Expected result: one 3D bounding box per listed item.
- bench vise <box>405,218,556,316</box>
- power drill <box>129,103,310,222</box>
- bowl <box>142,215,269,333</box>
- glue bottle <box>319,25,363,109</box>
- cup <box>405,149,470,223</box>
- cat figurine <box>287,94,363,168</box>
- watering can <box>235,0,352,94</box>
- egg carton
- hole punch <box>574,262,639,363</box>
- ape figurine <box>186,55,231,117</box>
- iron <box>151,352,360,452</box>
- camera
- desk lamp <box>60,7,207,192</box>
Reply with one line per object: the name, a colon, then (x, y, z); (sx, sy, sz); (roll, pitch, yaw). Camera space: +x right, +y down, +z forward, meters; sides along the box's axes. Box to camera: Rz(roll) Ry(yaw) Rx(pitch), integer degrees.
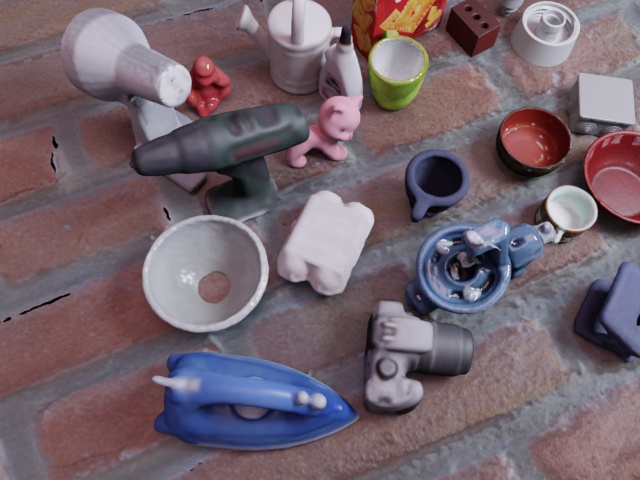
bench vise: (0.213, 0.007, 0.741); (0.208, 0.220, 0.121); (-40, 74, -17)
power drill: (-0.123, -0.098, 0.779); (0.230, 0.208, 0.075); (-25, 70, -12)
bowl: (-0.152, 0.054, 0.787); (0.167, 0.075, 0.167); (1, 67, -2)
glue bottle: (0.034, -0.262, 0.874); (0.078, 0.173, 0.037); (42, 72, 15)
cup: (0.158, -0.061, 0.836); (0.091, 0.095, 0.118); (27, 69, 9)
cat figurine: (0.007, -0.173, 0.865); (0.128, 0.118, 0.067); (-13, 68, -7)
watering can: (-0.040, -0.323, 0.885); (0.173, 0.194, 0.101); (-14, 68, -8)
egg carton: (0.008, 0.003, 0.817); (0.107, 0.069, 0.150); (22, 68, 7)
hole punch: (0.422, 0.098, 0.781); (0.101, 0.091, 0.109); (30, 69, 10)
ape figurine: (-0.181, -0.252, 0.905); (0.078, 0.092, 0.076); (-9, 68, -6)
iron: (-0.074, 0.192, 0.695); (0.258, 0.141, 0.118); (5, 67, 0)
camera: (0.127, 0.152, 0.741); (0.137, 0.101, 0.143); (6, 67, 1)
desk lamp: (-0.241, -0.202, 0.816); (0.203, 0.213, 0.118); (34, 70, 12)
